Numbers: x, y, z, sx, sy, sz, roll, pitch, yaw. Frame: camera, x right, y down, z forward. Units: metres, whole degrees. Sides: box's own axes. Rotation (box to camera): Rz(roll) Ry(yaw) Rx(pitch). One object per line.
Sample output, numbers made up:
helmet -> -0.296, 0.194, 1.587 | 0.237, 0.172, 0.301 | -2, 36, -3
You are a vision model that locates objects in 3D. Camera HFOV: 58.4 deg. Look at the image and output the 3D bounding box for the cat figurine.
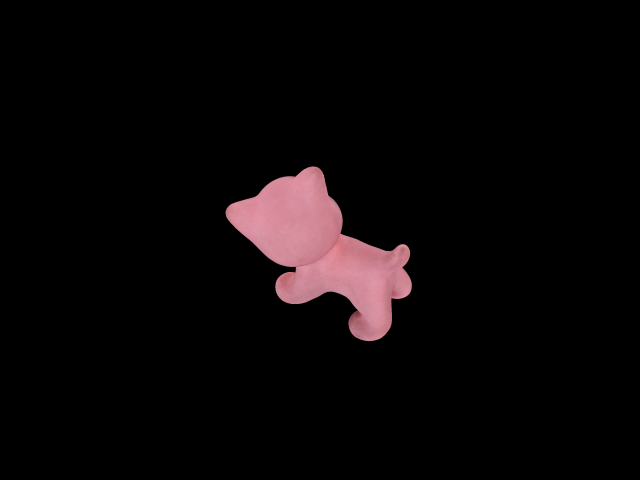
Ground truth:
cat figurine -> 0.004, 0.001, 0.400 | 0.127, 0.118, 0.067 | 21, 58, 14
